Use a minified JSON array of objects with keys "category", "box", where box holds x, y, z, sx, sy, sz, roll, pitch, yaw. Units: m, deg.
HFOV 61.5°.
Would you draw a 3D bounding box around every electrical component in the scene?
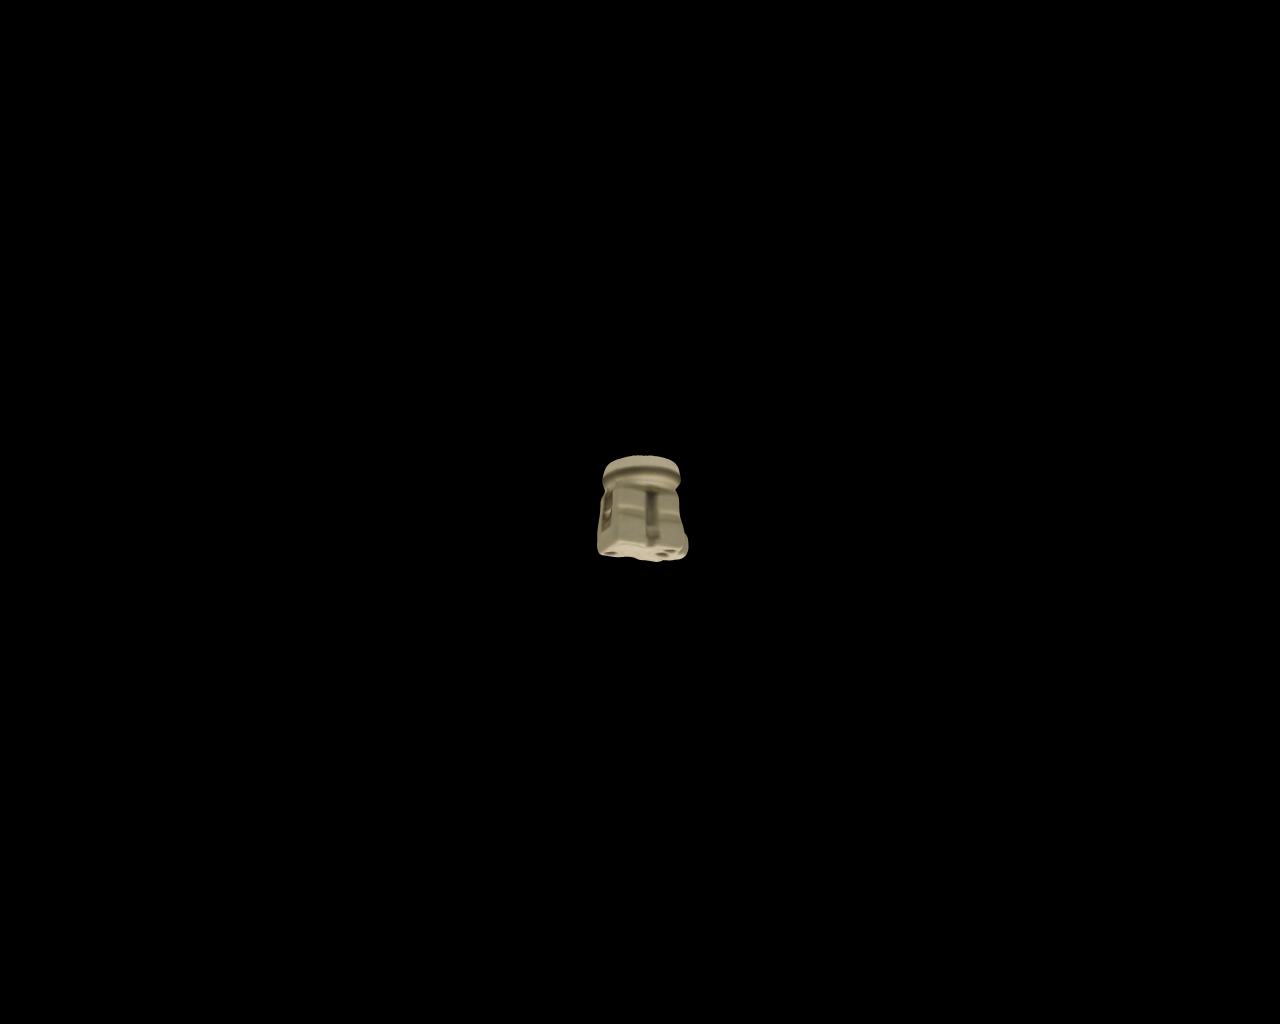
[{"category":"electrical component","box":[0.001,-0.003,0.650,0.066,0.055,0.048,8,-19,-24]}]
